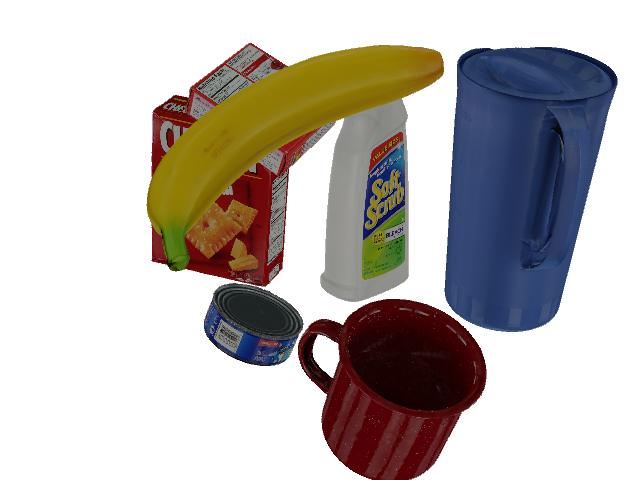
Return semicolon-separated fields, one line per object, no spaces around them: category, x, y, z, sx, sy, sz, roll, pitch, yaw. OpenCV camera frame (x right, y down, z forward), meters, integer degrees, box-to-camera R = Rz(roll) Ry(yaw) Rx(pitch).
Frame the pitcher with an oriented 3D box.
pitcher;0.177;-0.038;0.939;0.145;0.243;0.149;20;34;27

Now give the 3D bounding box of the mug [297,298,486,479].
mug;0.037;0.092;0.673;0.117;0.082;0.093;27;43;11

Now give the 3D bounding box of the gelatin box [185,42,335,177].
gelatin box;-0.042;-0.097;0.777;0.089;0.030;0.073;34;51;12

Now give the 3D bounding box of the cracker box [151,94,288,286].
cracker box;-0.128;-0.060;1.347;0.164;0.214;0.072;13;29;15

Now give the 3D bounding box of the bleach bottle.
bleach bottle;0.048;-0.066;1.148;0.102;0.251;0.068;-20;30;-35

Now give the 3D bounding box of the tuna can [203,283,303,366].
tuna can;-0.061;0.076;0.962;0.086;0.034;0.086;19;23;-9

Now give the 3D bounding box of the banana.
banana;-0.022;-0.056;0.560;0.197;0.070;0.037;-40;-24;-24
